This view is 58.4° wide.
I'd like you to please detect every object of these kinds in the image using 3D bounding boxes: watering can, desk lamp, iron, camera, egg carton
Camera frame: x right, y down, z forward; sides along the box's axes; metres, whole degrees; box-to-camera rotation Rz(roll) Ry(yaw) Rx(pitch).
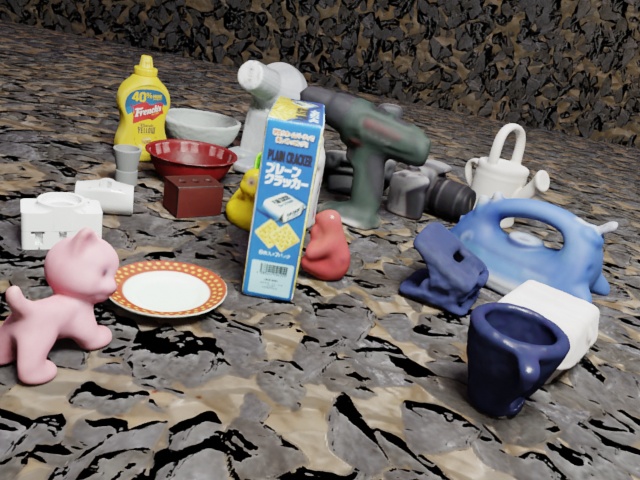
[{"bbox_3d":[0.358,-0.126,1.107,0.172,0.194,0.101,22,24,25],"label":"watering can"},{"bbox_3d":[-0.120,-0.261,1.182,0.117,0.213,0.204,18,23,17],"label":"desk lamp"},{"bbox_3d":[0.292,0.000,0.835,0.257,0.141,0.119,27,27,34],"label":"iron"},{"bbox_3d":[0.218,-0.094,1.085,0.136,0.101,0.144,24,25,30],"label":"camera"},{"bbox_3d":[0.255,0.103,0.660,0.107,0.069,0.151,25,25,31],"label":"egg carton"}]

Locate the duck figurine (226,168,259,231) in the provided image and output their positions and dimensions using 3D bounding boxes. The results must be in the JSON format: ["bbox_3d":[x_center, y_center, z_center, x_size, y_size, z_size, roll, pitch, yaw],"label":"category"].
[{"bbox_3d":[-0.104,-0.070,0.890,0.078,0.086,0.104,1,24,-25],"label":"duck figurine"}]

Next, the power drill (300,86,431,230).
[{"bbox_3d":[0.060,-0.132,0.957,0.229,0.208,0.076,14,22,8],"label":"power drill"}]

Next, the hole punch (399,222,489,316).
[{"bbox_3d":[0.172,0.035,0.758,0.100,0.091,0.109,20,23,22],"label":"hole punch"}]

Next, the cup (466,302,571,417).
[{"bbox_3d":[0.176,0.124,0.533,0.091,0.095,0.118,13,22,5],"label":"cup"}]

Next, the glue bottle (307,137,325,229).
[{"bbox_3d":[-0.013,-0.109,0.913,0.037,0.173,0.078,11,22,-1],"label":"glue bottle"}]

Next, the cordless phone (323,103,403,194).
[{"bbox_3d":[0.084,-0.183,1.127,0.147,0.185,0.094,8,22,-8],"label":"cordless phone"}]

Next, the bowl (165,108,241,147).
[{"bbox_3d":[-0.254,-0.224,1.212,0.167,0.075,0.167,10,22,-4],"label":"bowl"}]

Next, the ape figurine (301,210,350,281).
[{"bbox_3d":[0.007,0.003,0.755,0.076,0.092,0.078,23,25,28],"label":"ape figurine"}]

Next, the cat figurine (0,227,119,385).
[{"bbox_3d":[-0.226,0.043,0.506,0.067,0.118,0.128,17,22,16],"label":"cat figurine"}]
